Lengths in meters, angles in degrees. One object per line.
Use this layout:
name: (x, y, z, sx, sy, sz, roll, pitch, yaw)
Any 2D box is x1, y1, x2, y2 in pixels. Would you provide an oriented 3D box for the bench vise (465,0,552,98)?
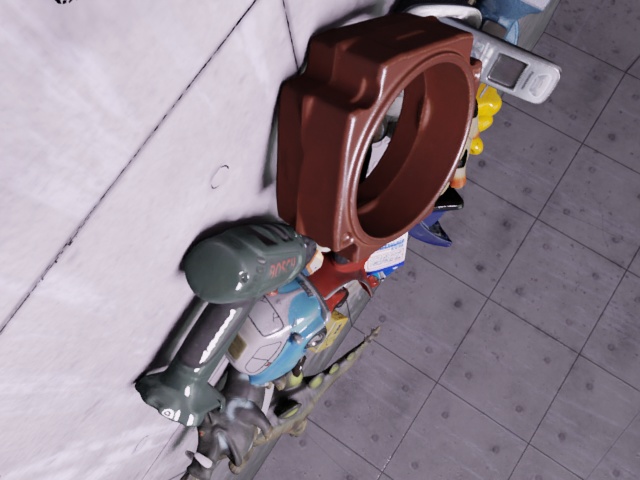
bench vise: (0.208, -0.297, 0.689, 0.241, 0.129, 0.223, -89, -169, -67)

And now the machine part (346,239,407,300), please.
machine part: (0.084, 0.036, 1.042, 0.243, 0.079, 0.079, -47, 173, 23)

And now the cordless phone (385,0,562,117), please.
cordless phone: (0.157, -0.180, 0.598, 0.089, 0.184, 0.146, -54, 169, -38)

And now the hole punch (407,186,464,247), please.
hole punch: (0.176, -0.048, 0.939, 0.142, 0.116, 0.092, -102, -168, -54)

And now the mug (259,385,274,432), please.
mug: (-0.119, 0.253, 0.892, 0.109, 0.081, 0.107, 86, 25, -60)

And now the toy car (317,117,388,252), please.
toy car: (0.026, -0.074, 0.623, 0.073, 0.056, 0.201, -36, 146, -45)

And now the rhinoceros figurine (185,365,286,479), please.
rhinoceros figurine: (-0.126, 0.255, 0.783, 0.073, 0.112, 0.190, -22, -140, 59)

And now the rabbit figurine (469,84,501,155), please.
rabbit figurine: (0.205, -0.213, 0.866, 0.122, 0.162, 0.173, -65, -169, -27)

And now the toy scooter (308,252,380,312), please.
toy scooter: (0.023, 0.071, 0.811, 0.184, 0.075, 0.135, -43, 142, 11)

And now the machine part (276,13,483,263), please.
machine part: (0.059, -0.093, 0.500, 0.201, 0.087, 0.201, -31, 141, -37)

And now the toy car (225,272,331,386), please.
toy car: (-0.072, 0.113, 0.673, 0.103, 0.109, 0.161, 4, 132, -52)

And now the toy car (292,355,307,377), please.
toy car: (-0.062, 0.168, 0.844, 0.202, 0.089, 0.053, 93, 18, -69)

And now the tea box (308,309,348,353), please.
tea box: (-0.013, 0.145, 0.975, 0.068, 0.098, 0.169, -57, 170, 1)

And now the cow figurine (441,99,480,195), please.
cow figurine: (0.161, -0.131, 0.708, 0.127, 0.086, 0.195, 70, 37, -47)

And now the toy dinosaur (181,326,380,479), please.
toy dinosaur: (-0.074, 0.319, 1.025, 0.471, 0.105, 0.198, -36, 159, -15)

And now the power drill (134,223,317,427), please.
power drill: (-0.083, 0.076, 0.546, 0.207, 0.086, 0.232, -55, 167, 5)

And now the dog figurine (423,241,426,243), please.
dog figurine: (0.129, -0.068, 1.087, 0.172, 0.121, 0.190, -25, 139, 21)

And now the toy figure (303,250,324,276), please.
toy figure: (-0.003, -0.003, 0.731, 0.154, 0.058, 0.064, -54, 137, -7)
